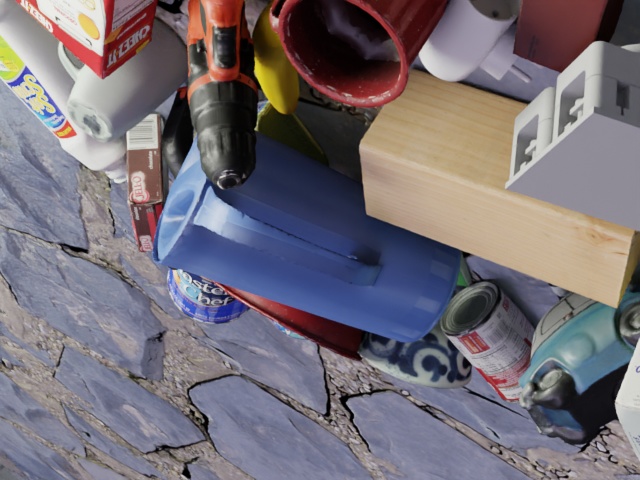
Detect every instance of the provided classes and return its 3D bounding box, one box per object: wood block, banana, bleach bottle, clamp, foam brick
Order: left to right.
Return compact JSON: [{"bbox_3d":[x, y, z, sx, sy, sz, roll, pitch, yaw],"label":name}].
[{"bbox_3d":[-0.261,-0.152,1.072,0.103,0.068,0.250,8,144,41],"label":"bleach bottle"},{"bbox_3d":[-0.101,-0.060,1.009,0.039,0.171,0.120,0,-178,39],"label":"clamp"},{"bbox_3d":[-0.026,-0.147,0.833,0.069,0.037,0.198,56,165,-2],"label":"banana"},{"bbox_3d":[0.142,-0.042,0.796,0.206,0.090,0.091,21,149,21],"label":"wood block"},{"bbox_3d":[0.157,-0.148,0.660,0.053,0.051,0.078,26,150,17],"label":"foam brick"}]

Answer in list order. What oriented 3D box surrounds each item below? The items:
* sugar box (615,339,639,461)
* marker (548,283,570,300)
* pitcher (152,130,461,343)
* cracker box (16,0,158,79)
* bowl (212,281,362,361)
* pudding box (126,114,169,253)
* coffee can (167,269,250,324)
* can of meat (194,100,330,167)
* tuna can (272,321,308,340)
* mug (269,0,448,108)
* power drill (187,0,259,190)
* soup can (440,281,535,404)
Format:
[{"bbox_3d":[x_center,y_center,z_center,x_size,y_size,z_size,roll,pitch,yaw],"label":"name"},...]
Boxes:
[{"bbox_3d":[0.265,0.075,0.757,0.048,0.176,0.093,6,141,41],"label":"sugar box"},{"bbox_3d":[0.195,0.021,0.912,0.020,0.020,0.121,-1,136,47],"label":"marker"},{"bbox_3d":[-0.006,0.001,0.883,0.242,0.149,0.145,22,141,-17],"label":"pitcher"},{"bbox_3d":[-0.197,-0.251,0.826,0.164,0.072,0.214,43,153,7],"label":"cracker box"},{"bbox_3d":[-0.019,0.052,1.003,0.162,0.055,0.162,29,180,0],"label":"bowl"},{"bbox_3d":[-0.173,-0.057,1.076,0.039,0.113,0.090,-3,147,-5],"label":"pudding box"},{"bbox_3d":[-0.105,0.016,1.124,0.103,0.102,0.140,31,152,5],"label":"coffee can"},{"bbox_3d":[-0.051,-0.079,0.973,0.084,0.057,0.102,-4,134,45],"label":"can of meat"},{"bbox_3d":[-0.013,0.060,1.115,0.086,0.086,0.034,29,153,8],"label":"tuna can"},{"bbox_3d":[0.022,-0.149,0.699,0.117,0.081,0.093,11,142,31],"label":"mug"},{"bbox_3d":[-0.067,-0.154,0.742,0.057,0.184,0.188,-3,147,-10],"label":"power drill"},{"bbox_3d":[0.168,0.096,1.002,0.102,0.068,0.069,47,149,-23],"label":"soup can"}]
